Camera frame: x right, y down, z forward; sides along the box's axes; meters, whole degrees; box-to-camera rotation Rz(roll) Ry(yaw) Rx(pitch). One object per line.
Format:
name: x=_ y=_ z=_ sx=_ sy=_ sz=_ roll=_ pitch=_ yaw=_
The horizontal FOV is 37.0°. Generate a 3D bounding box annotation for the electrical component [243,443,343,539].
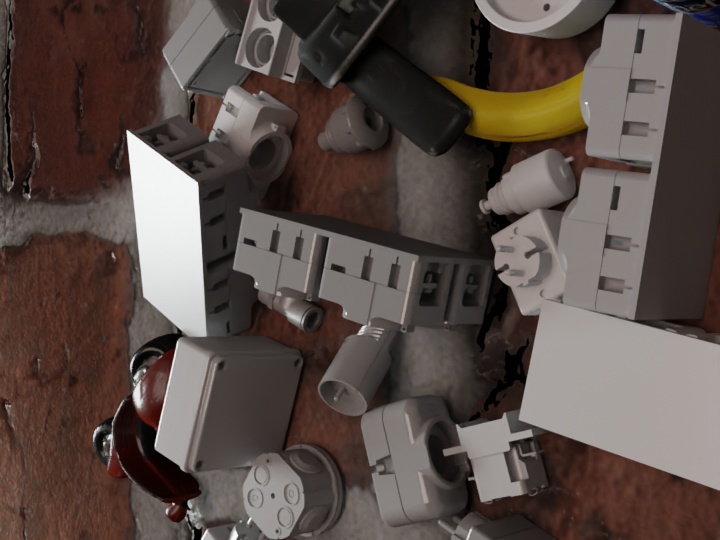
electrical component: x=-0.059 y=0.194 z=0.938 sx=0.080 sy=0.051 sz=0.080 roll=-2 pitch=87 yaw=40

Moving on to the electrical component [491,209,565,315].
electrical component: x=0.123 y=-0.006 z=0.778 sx=0.047 sy=0.077 sz=0.065 roll=-32 pitch=69 yaw=34

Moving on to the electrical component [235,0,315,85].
electrical component: x=-0.057 y=-0.230 z=0.944 sx=0.079 sy=0.063 sz=0.121 roll=26 pitch=105 yaw=37

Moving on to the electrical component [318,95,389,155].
electrical component: x=-0.010 y=-0.118 z=0.914 sx=0.062 sy=0.048 sz=0.048 roll=-20 pitch=76 yaw=44

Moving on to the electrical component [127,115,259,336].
electrical component: x=-0.148 y=-0.034 z=0.973 sx=0.105 sy=0.060 sz=0.186 roll=36 pitch=138 yaw=35

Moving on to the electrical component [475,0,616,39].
electrical component: x=0.141 y=-0.220 z=0.781 sx=0.108 sy=0.060 sz=0.108 roll=-1 pitch=88 yaw=40

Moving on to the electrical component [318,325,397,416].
electrical component: x=0.002 y=0.075 z=0.883 sx=0.043 sy=0.081 sz=0.043 roll=18 pitch=139 yaw=16

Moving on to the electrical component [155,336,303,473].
electrical component: x=-0.115 y=0.116 z=0.951 sx=0.056 sy=0.109 sz=0.108 roll=22 pitch=102 yaw=40

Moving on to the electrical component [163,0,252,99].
electrical component: x=-0.138 y=-0.208 z=1.011 sx=0.096 sy=0.062 sz=0.061 roll=-45 pitch=62 yaw=29

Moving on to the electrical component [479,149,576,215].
electrical component: x=0.124 y=-0.061 z=0.803 sx=0.078 sy=0.040 sz=0.040 roll=-23 pitch=74 yaw=37

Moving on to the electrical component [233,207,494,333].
electrical component: x=0.000 y=0.000 z=0.861 sx=0.186 sy=0.105 sz=0.060 roll=16 pitch=99 yaw=39

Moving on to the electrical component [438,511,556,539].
electrical component: x=0.093 y=0.206 z=0.803 sx=0.077 sy=0.066 sz=0.047 roll=29 pitch=107 yaw=36

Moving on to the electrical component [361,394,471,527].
electrical component: x=0.047 y=0.149 z=0.851 sx=0.059 sy=0.054 sz=0.095 roll=-23 pitch=74 yaw=37

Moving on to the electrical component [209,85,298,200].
electrical component: x=-0.101 y=-0.114 z=0.984 sx=0.056 sy=0.050 sz=0.089 roll=37 pitch=111 yaw=34

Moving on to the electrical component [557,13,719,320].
electrical component: x=0.190 y=-0.064 z=0.706 sx=0.060 sy=0.105 sz=0.186 roll=12 pitch=96 yaw=39

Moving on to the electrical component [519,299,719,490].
electrical component: x=0.194 y=0.079 z=0.726 sx=0.150 sy=0.062 sz=0.089 roll=16 pitch=98 yaw=39

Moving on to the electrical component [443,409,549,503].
electrical component: x=0.109 y=0.140 z=0.808 sx=0.081 sy=0.042 sz=0.063 roll=-21 pitch=79 yaw=38

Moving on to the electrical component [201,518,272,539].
electrical component: x=-0.104 y=0.253 z=0.976 sx=0.066 sy=0.047 sz=0.076 roll=43 pitch=114 yaw=32
